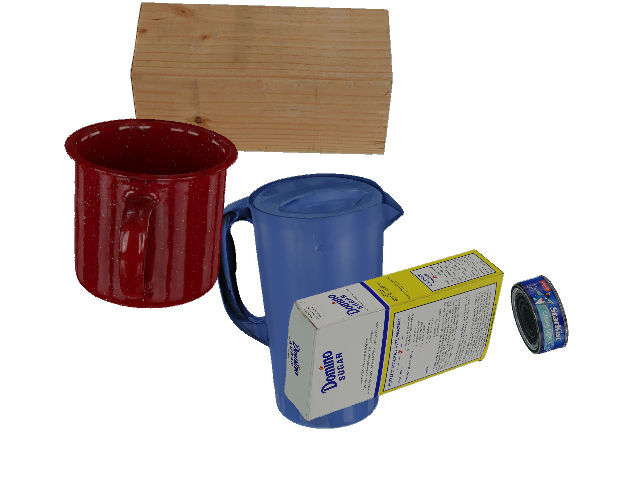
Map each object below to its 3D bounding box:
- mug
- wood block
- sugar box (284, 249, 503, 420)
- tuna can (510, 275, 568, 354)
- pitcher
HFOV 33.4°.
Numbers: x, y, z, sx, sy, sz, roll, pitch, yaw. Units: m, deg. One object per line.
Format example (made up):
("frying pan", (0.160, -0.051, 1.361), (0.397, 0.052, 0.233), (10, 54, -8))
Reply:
("mug", (-0.095, -0.010, 0.584), (0.093, 0.081, 0.117), (4, 24, -5))
("wood block", (-0.047, -0.134, 0.891), (0.206, 0.090, 0.091), (1, -38, -2))
("sugar box", (0.058, 0.072, 0.846), (0.176, 0.093, 0.048), (-12, 36, -26))
("tuna can", (0.247, 0.085, 1.209), (0.033, 0.086, 0.086), (-15, 2, -7))
("pitcher", (-0.009, 0.061, 1.075), (0.144, 0.243, 0.149), (-20, 27, -37))
